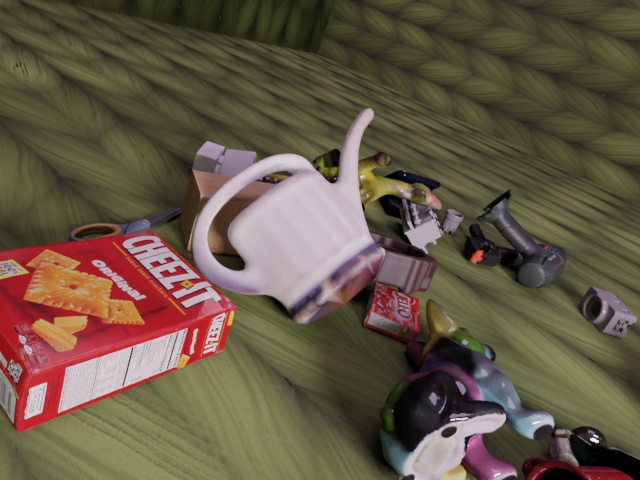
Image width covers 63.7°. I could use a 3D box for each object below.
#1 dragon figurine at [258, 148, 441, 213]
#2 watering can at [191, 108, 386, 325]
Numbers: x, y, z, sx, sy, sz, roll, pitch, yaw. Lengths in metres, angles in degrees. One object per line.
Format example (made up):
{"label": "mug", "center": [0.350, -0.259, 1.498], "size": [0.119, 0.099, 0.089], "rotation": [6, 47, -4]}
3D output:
{"label": "dragon figurine", "center": [0.031, -0.098, 1.015], "size": [0.410, 0.122, 0.242], "rotation": [6, -2, 13]}
{"label": "watering can", "center": [0.002, -0.035, 0.692], "size": [0.351, 0.102, 0.226], "rotation": [-36, 80, -22]}
